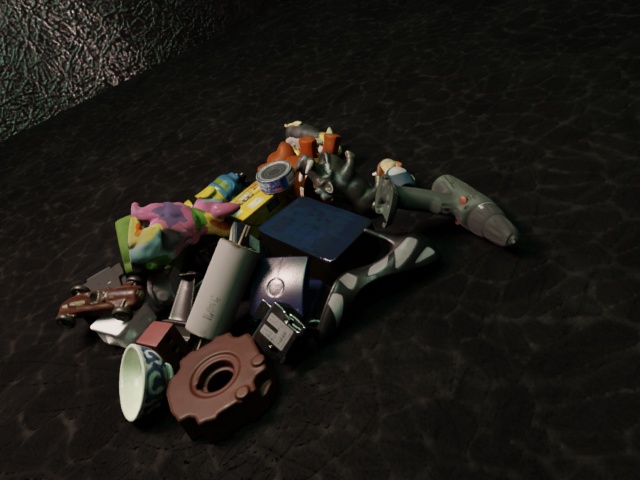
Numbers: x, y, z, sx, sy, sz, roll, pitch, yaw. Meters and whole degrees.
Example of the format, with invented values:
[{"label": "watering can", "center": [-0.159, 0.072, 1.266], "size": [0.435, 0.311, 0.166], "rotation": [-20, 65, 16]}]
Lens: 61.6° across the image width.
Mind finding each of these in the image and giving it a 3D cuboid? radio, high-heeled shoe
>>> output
[{"label": "radio", "center": [-0.002, -0.003, 1.042], "size": [0.131, 0.073, 0.230], "rotation": [-41, 40, -24]}, {"label": "high-heeled shoe", "center": [0.099, 0.086, 0.898], "size": [0.145, 0.086, 0.248], "rotation": [26, 73, 7]}]

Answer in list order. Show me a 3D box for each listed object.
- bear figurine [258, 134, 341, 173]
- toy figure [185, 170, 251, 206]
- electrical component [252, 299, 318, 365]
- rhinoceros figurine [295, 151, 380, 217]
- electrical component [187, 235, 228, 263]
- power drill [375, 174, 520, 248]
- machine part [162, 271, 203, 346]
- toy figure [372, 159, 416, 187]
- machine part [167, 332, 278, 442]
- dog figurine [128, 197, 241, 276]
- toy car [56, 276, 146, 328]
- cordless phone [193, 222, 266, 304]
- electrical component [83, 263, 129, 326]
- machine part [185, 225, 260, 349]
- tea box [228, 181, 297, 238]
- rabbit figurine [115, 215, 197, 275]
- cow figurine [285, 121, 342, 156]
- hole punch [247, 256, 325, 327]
[{"label": "bear figurine", "center": [-0.055, -0.199, 1.287], "size": [0.120, 0.131, 0.196], "rotation": [-16, 29, -40]}, {"label": "toy figure", "center": [-0.253, -0.098, 1.301], "size": [0.180, 0.082, 0.089], "rotation": [-48, 31, -24]}, {"label": "electrical component", "center": [-0.069, 0.137, 0.866], "size": [0.119, 0.047, 0.075], "rotation": [40, 98, 29]}, {"label": "rhinoceros figurine", "center": [0.039, -0.118, 1.091], "size": [0.112, 0.190, 0.073], "rotation": [-62, 13, -17]}, {"label": "electrical component", "center": [-0.231, 0.007, 1.167], "size": [0.102, 0.045, 0.078], "rotation": [-37, 50, -27]}, {"label": "power drill", "center": [0.209, -0.057, 0.934], "size": [0.207, 0.085, 0.232], "rotation": [-1, 28, -9]}, {"label": "machine part", "center": [-0.254, 0.126, 1.001], "size": [0.084, 0.039, 0.139], "rotation": [2, 75, 38]}, {"label": "toy figure", "center": [0.158, -0.135, 1.140], "size": [0.064, 0.057, 0.155], "rotation": [10, 27, -21]}, {"label": "machine part", "center": [-0.156, 0.224, 0.843], "size": [0.179, 0.056, 0.179], "rotation": [-16, 35, 12]}, {"label": "dog figurine", "center": [-0.266, -0.017, 1.078], "size": [0.219, 0.108, 0.192], "rotation": [-6, 38, -12]}, {"label": "toy car", "center": [-0.431, 0.119, 1.046], "size": [0.202, 0.053, 0.089], "rotation": [-8, 48, 19]}, {"label": "cordless phone", "center": [-0.201, 0.064, 1.072], "size": [0.184, 0.088, 0.147], "rotation": [-35, 32, 16]}, {"label": "electrical component", "center": [-0.462, 0.113, 1.160], "size": [0.115, 0.058, 0.134], "rotation": [-31, 36, -15]}, {"label": "machine part", "center": [-0.170, 0.087, 0.938], "size": [0.079, 0.079, 0.243], "rotation": [19, 86, 44]}, {"label": "tea box", "center": [-0.131, -0.080, 1.215], "size": [0.098, 0.068, 0.169], "rotation": [22, 53, 43]}, {"label": "rabbit figurine", "center": [-0.351, 0.010, 1.189], "size": [0.170, 0.121, 0.159], "rotation": [-16, 37, -15]}, {"label": "cow figurine", "center": [-0.018, -0.254, 1.357], "size": [0.168, 0.098, 0.068], "rotation": [14, 43, 41]}, {"label": "hole punch", "center": [-0.063, 0.091, 0.941], "size": [0.142, 0.092, 0.116], "rotation": [-2, 44, 22]}]
